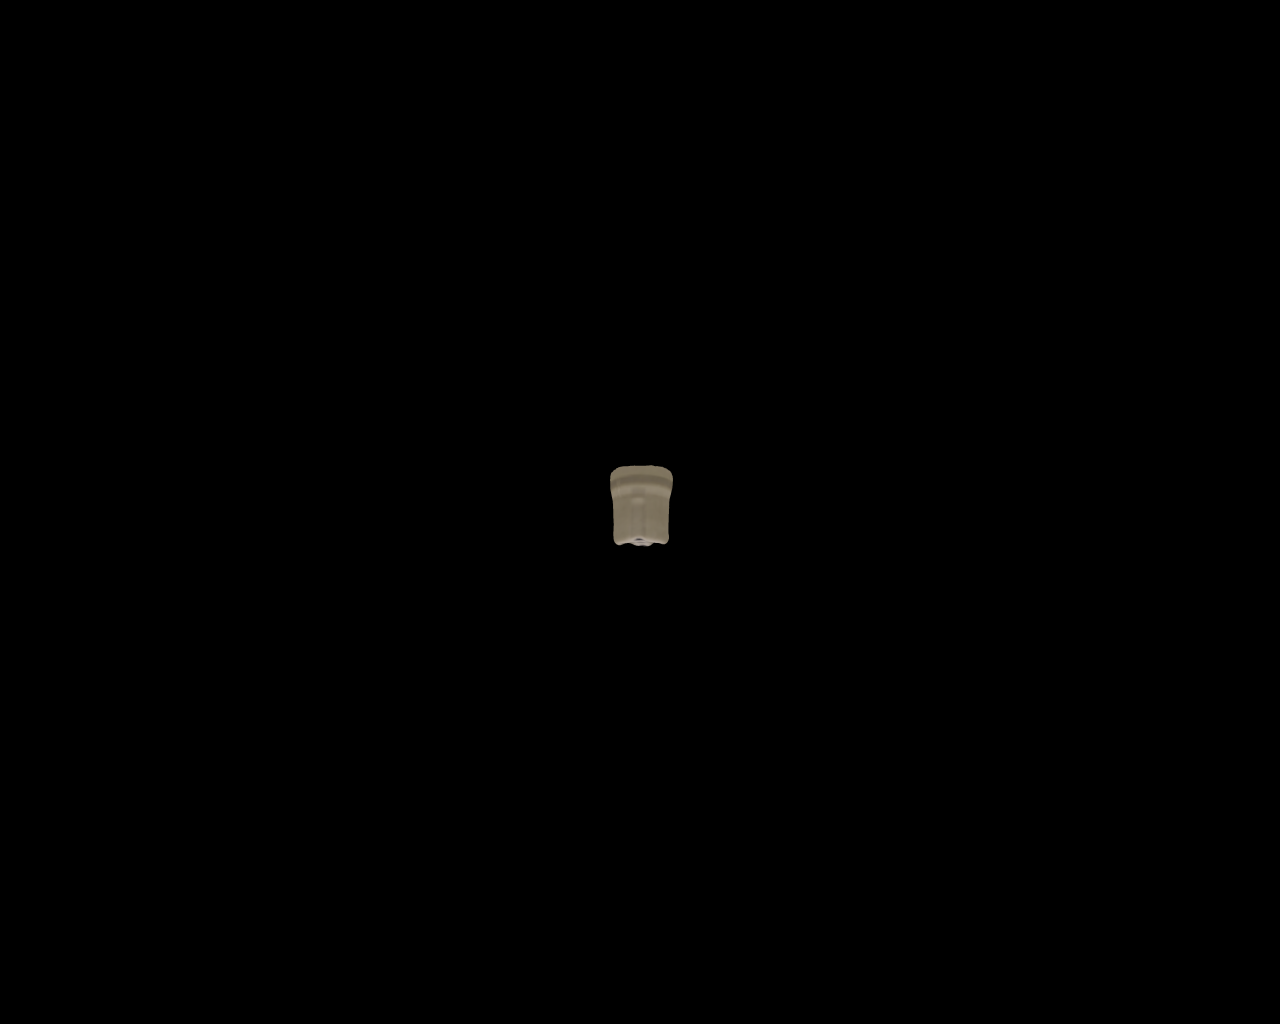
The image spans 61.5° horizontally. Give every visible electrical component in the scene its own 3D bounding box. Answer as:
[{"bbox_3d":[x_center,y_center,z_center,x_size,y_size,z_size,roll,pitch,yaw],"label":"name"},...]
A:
[{"bbox_3d":[0.001,-0.003,0.650,0.040,0.046,0.040,0,-15,0],"label":"electrical component"}]
